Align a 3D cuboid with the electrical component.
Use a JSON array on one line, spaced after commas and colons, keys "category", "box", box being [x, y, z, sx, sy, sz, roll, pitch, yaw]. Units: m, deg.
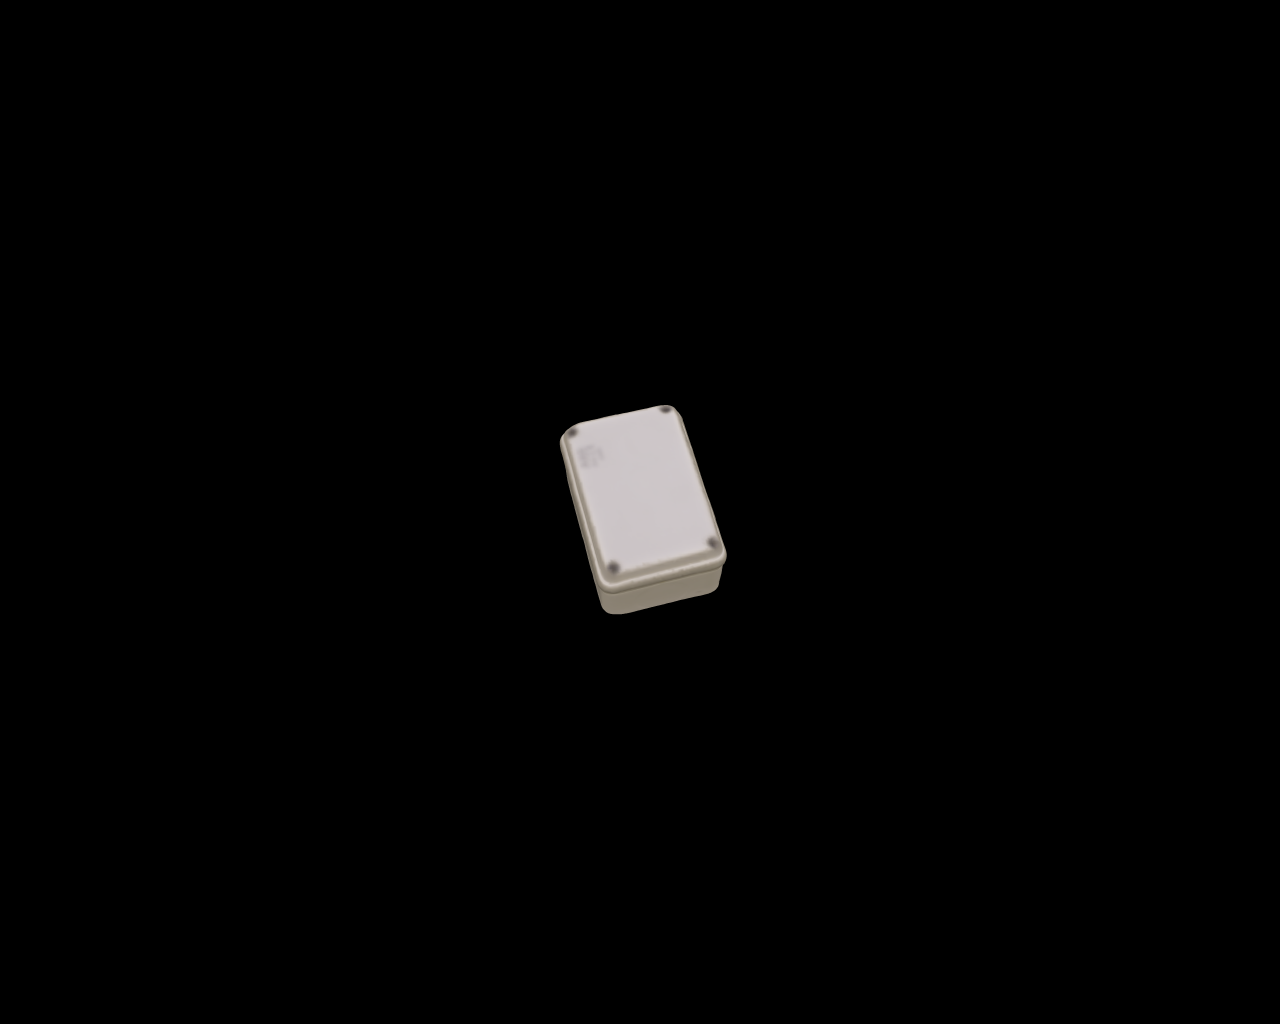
[{"category": "electrical component", "box": [0.001, -0.003, 0.650, 0.078, 0.113, 0.057, -13, -28, -7]}]
